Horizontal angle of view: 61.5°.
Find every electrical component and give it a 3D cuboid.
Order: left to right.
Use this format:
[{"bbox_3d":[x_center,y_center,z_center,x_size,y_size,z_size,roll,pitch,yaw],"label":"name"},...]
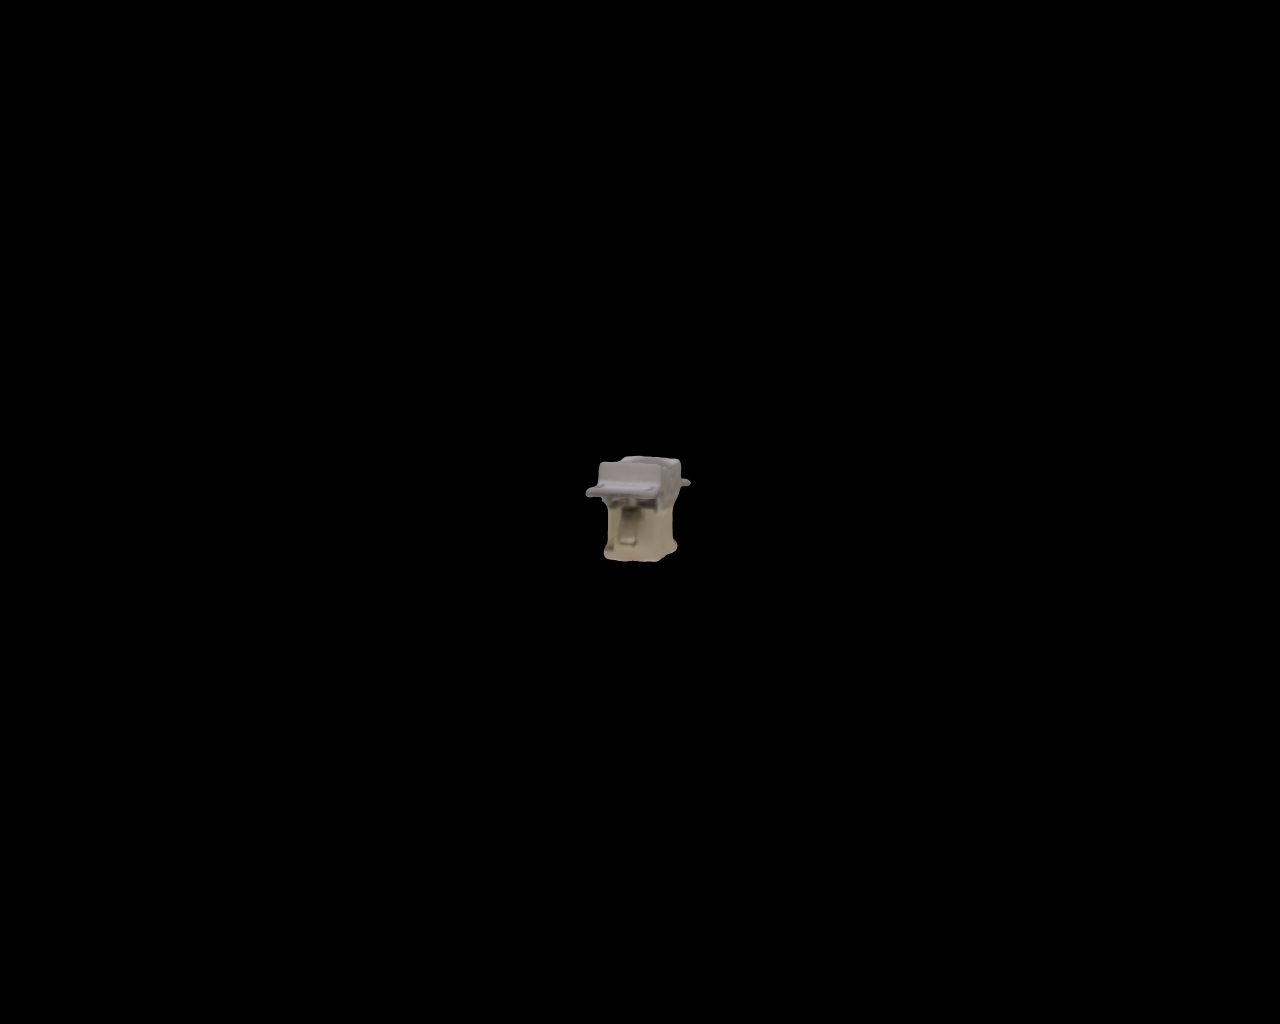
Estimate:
[{"bbox_3d":[0.001,-0.003,0.650,0.042,0.063,0.081,3,8,19],"label":"electrical component"}]
